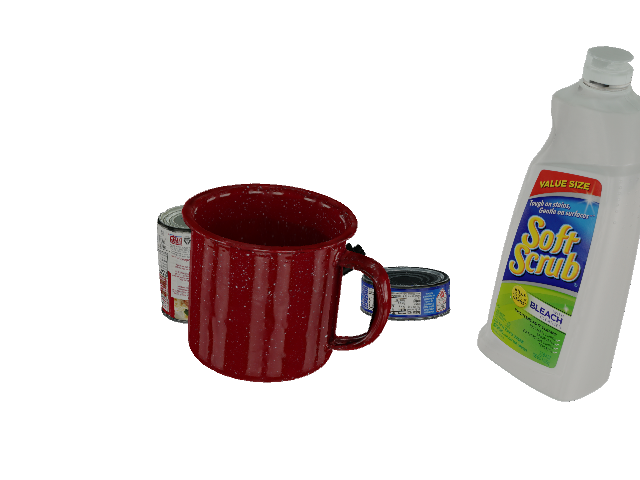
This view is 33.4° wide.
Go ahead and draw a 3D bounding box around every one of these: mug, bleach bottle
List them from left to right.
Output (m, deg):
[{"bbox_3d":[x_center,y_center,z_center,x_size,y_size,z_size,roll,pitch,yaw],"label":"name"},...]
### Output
[{"bbox_3d":[-0.018,0.025,0.573,0.117,0.081,0.093,12,24,15],"label":"mug"},{"bbox_3d":[0.174,-0.014,0.746,0.067,0.251,0.103,-20,37,-33],"label":"bleach bottle"}]

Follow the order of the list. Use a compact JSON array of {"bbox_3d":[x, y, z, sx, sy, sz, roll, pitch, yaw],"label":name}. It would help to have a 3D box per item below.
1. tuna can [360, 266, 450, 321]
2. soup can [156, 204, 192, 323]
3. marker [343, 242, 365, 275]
[{"bbox_3d":[0.081,0.049,1.016,0.086,0.034,0.086,0,11,0],"label":"tuna can"},{"bbox_3d":[-0.127,0.023,1.064,0.068,0.102,0.068,0,23,0],"label":"soup can"},{"bbox_3d":[-0.019,0.040,0.786,0.121,0.020,0.020,-34,-1,2],"label":"marker"}]
